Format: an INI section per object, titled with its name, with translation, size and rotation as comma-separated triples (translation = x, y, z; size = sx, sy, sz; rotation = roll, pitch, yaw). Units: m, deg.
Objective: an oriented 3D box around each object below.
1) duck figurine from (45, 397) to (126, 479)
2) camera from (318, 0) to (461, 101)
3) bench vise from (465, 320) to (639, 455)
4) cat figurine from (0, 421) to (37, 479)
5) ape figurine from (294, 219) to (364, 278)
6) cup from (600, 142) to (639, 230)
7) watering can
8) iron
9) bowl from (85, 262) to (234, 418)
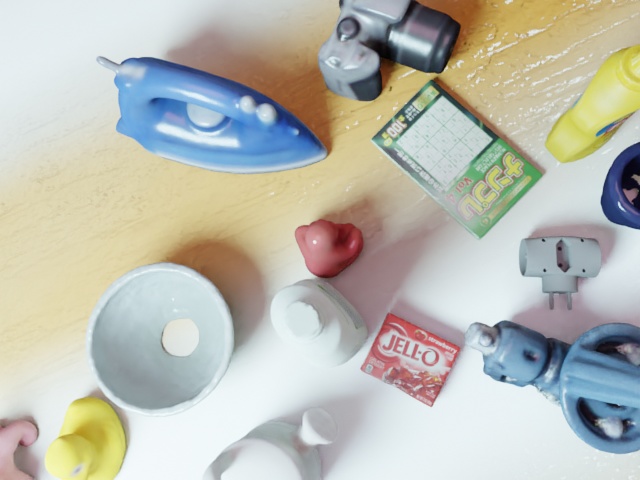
[duck figurine]
translation = -0.269, 0.230, 0.635
size = 0.077, 0.086, 0.104
rotation = -10, 79, 5
[camera]
translation = 0.084, -0.236, 0.668
size = 0.136, 0.101, 0.143
rotation = 24, 84, 10
[bench vise]
translation = 0.242, 0.135, 0.526
size = 0.207, 0.220, 0.121
rotation = 2, 80, 7
[cat figurine]
translation = -0.369, 0.269, 0.624
size = 0.067, 0.118, 0.128
rotation = -11, 79, 5
[ape figurine]
translation = 0.006, 0.002, 0.640
size = 0.077, 0.092, 0.076
rotation = 25, 84, 10
[cup]
translation = 0.352, -0.054, 0.609
size = 0.117, 0.095, 0.091
rotation = -19, 79, 3
[watering can]
translation = -0.056, 0.233, 0.556
size = 0.100, 0.194, 0.173
rotation = 22, 84, 10
[iron]
translation = -0.120, -0.151, 0.656
size = 0.258, 0.141, 0.119
rotation = 15, 82, 9
[bowl]
translation = -0.170, 0.112, 0.650
size = 0.167, 0.075, 0.167
rotation = -1, 80, 6
